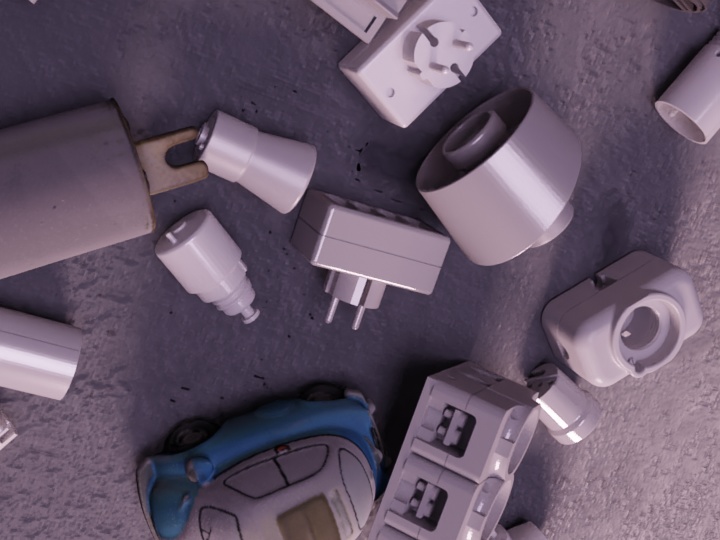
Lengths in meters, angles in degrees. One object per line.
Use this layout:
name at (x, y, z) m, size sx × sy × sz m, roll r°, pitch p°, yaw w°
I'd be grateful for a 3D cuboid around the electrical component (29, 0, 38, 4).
electrical component at (-0.189, -0.179, 0.537) m, size 0.089 × 0.050 × 0.055 m, roll 40°, pitch 90°, yaw -26°

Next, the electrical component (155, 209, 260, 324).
electrical component at (-0.087, 0.000, 0.637) m, size 0.040 × 0.040 × 0.078 m, roll -39°, pitch 115°, yaw -5°

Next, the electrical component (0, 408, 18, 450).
electrical component at (-0.226, 0.097, 0.617) m, size 0.046 × 0.040 × 0.040 m, roll -40°, pitch 116°, yaw -11°

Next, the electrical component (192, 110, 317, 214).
electrical component at (-0.064, -0.065, 0.625) m, size 0.065 × 0.044 × 0.044 m, roll 23°, pitch 97°, yaw -20°

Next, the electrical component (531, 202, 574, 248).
electrical component at (0.109, -0.044, 0.697) m, size 0.040 × 0.040 × 0.046 m, roll -44°, pitch 110°, yaw -3°

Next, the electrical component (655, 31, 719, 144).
electrical component at (0.240, -0.128, 0.716) m, size 0.043 × 0.043 × 0.081 m, roll 41°, pitch 89°, yaw -26°

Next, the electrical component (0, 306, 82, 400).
electrical component at (-0.203, 0.043, 0.605) m, size 0.081 × 0.043 × 0.043 m, roll 18°, pitch 99°, yaw -24°

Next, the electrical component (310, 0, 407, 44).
electrical component at (0.007, -0.174, 0.604) m, size 0.042 × 0.064 × 0.081 m, roll 34°, pitch 93°, yaw -27°

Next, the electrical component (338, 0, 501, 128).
electrical component at (0.042, -0.127, 0.625) m, size 0.083 × 0.076 × 0.047 m, roll -45°, pitch 116°, yaw -3°

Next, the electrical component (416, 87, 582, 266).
electrical component at (0.084, -0.060, 0.650) m, size 0.099 × 0.099 × 0.064 m, roll -45°, pitch 110°, yaw -2°

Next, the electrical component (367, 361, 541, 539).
electrical component at (0.061, 0.144, 0.700) m, size 0.062 × 0.089 × 0.150 m, roll 23°, pitch 100°, yaw 20°

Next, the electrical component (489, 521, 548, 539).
electrical component at (0.097, 0.208, 0.768) m, size 0.077 × 0.044 × 0.079 m, roll -36°, pitch 115°, yaw -7°

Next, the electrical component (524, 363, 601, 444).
electrical component at (0.139, 0.093, 0.750) m, size 0.046 × 0.040 × 0.040 m, roll 43°, pitch 89°, yaw -20°

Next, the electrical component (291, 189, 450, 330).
electrical component at (0.000, 0.000, 0.665) m, size 0.083 × 0.047 × 0.075 m, roll 15°, pitch 101°, yaw -24°

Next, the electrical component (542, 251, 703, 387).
electrical component at (0.182, 0.034, 0.736) m, size 0.095 × 0.059 × 0.053 m, roll -30°, pitch 114°, yaw -9°
